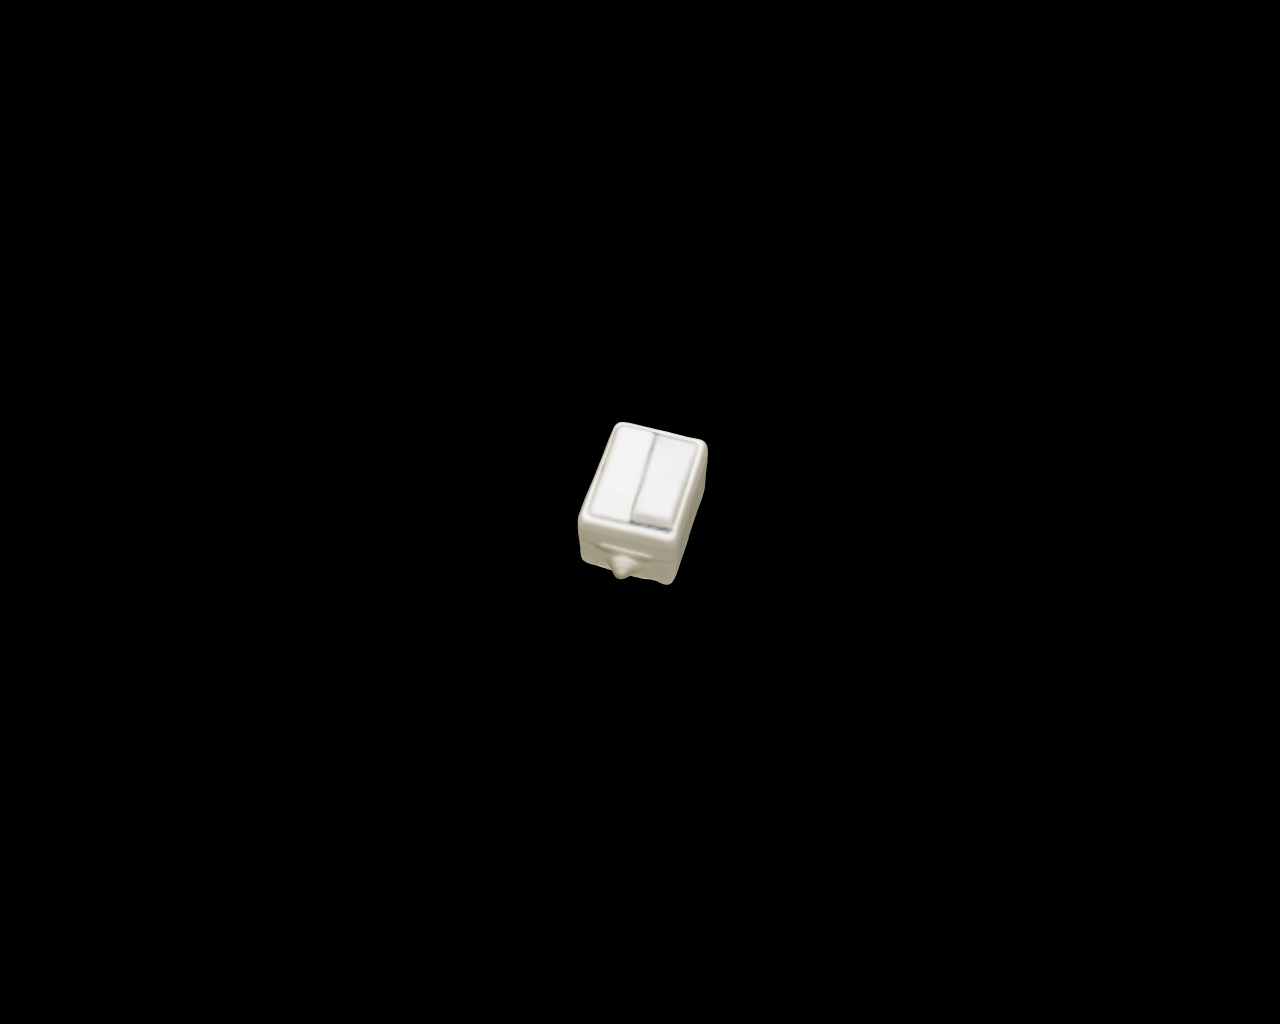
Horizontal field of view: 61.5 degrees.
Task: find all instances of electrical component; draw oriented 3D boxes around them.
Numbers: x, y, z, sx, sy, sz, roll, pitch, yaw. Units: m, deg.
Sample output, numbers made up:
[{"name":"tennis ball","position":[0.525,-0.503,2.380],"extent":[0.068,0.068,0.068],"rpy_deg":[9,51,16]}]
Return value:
[{"name":"electrical component","position":[0.001,-0.003,0.650],"extent":[0.062,0.096,0.061],"rpy_deg":[15,-32,9]}]
